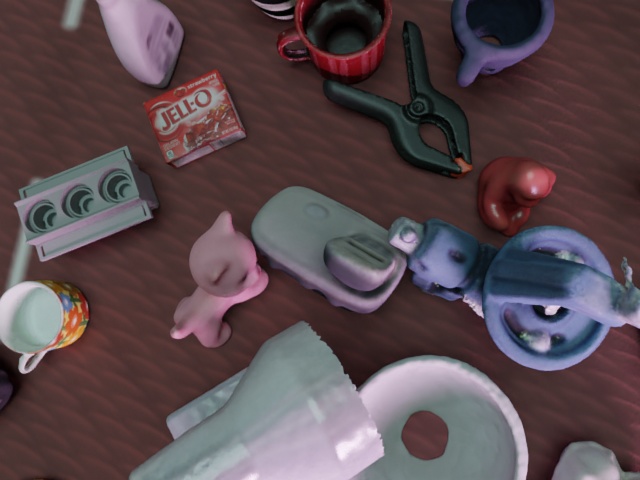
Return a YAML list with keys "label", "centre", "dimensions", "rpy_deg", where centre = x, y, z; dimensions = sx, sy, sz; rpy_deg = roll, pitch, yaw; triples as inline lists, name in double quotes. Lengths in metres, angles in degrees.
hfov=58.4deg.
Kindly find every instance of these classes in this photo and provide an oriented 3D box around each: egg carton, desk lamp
- label: "egg carton"
  centre: [0.237, 0.262, 0.510]
  dimensions: [0.107, 0.069, 0.150]
  rpy_deg: [31, 87, 8]
- label: "desk lamp"
  centre: [-0.053, 0.161, 0.476]
  dimensions: [0.203, 0.213, 0.118]
  rpy_deg: [-32, 81, 1]

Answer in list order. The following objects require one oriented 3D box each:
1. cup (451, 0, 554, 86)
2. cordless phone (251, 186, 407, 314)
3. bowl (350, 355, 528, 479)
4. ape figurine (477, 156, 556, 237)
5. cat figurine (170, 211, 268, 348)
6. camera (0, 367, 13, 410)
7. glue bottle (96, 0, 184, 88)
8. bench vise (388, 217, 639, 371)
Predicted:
- label: "cup"
  centre: [0.163, -0.189, 0.556]
  dimensions: [0.091, 0.095, 0.118]
  rpy_deg: [29, 87, 8]
- label: "cordless phone"
  centre: [0.005, 0.002, 0.503]
  dimensions: [0.147, 0.185, 0.094]
  rpy_deg: [27, 87, 8]
- label: "bowl"
  centre: [0.099, 0.189, 0.528]
  dimensions: [0.167, 0.075, 0.167]
  rpy_deg: [-1, 83, 5]
- label: "ape figurine"
  centre: [0.187, -0.048, 0.539]
  dimensions: [0.078, 0.092, 0.076]
  rpy_deg: [-21, 82, 3]
- label: "cat figurine"
  centre: [-0.100, 0.041, 0.543]
  dimensions: [0.067, 0.118, 0.128]
  rpy_deg: [33, 87, 9]
- label: "camera"
  centre: [-0.392, 0.137, 0.568]
  dimensions: [0.136, 0.101, 0.143]
  rpy_deg: [39, 88, 9]
- label: "glue bottle"
  centre: [-0.183, -0.213, 0.552]
  dimensions: [0.037, 0.173, 0.078]
  rpy_deg: [16, 85, 8]
- label: "bench vise"
  centre: [0.154, 0.042, 0.467]
  dimensions: [0.207, 0.220, 0.121]
  rpy_deg: [7, 84, 6]
